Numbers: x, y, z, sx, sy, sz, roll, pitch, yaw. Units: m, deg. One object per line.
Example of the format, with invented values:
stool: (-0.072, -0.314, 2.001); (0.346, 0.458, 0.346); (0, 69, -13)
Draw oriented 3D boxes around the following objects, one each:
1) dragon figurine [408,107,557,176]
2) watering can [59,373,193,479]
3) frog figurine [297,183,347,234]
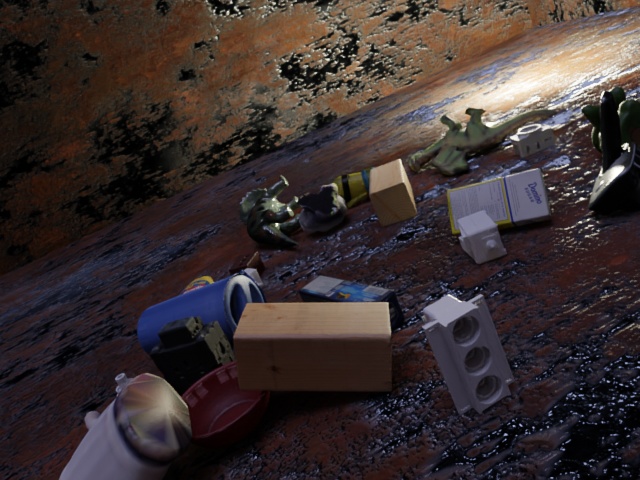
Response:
dragon figurine: (0.409, -0.251, 1.403); (0.409, 0.120, 0.247); (-3, 45, 49)
watering can: (-0.274, 0.276, 0.693); (0.224, 0.103, 0.352); (-53, 27, 4)
frog figurine: (0.004, -0.069, 1.378); (0.139, 0.123, 0.156); (-46, -13, -18)
